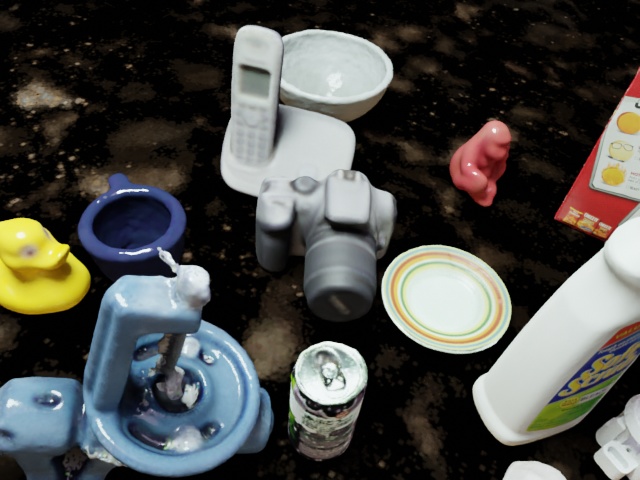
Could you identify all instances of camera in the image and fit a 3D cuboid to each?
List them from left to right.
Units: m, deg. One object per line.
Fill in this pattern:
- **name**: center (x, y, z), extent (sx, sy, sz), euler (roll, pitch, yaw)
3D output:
- **camera**: center (0.005, 0.002, 0.559), extent (0.143, 0.101, 0.137), euler (5, 48, -2)

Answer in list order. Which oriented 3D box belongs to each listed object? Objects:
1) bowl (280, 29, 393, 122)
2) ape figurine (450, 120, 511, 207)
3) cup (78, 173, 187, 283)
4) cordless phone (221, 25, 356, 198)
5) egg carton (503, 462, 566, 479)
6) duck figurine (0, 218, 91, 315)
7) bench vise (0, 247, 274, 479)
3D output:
- **bowl**: center (0.010, -0.205, 0.760), extent (0.167, 0.075, 0.167), euler (4, 48, -4)
- **ape figurine**: center (0.196, -0.099, 0.678), extent (0.078, 0.092, 0.076), euler (-23, 55, -25)
- **cup**: center (-0.174, 0.002, 0.541), extent (0.092, 0.095, 0.117), euler (-18, 53, -21)
- **cordless phone**: center (-0.032, -0.128, 0.613), extent (0.147, 0.185, 0.094), euler (12, 48, 4)
- **egg carton**: center (0.154, 0.235, 0.393), extent (0.107, 0.069, 0.150), euler (31, 52, 19)
- **duck figurine**: center (-0.270, 0.015, 0.524), extent (0.104, 0.086, 0.077), euler (14, 49, 5)
- **bench vise**: center (-0.131, 0.103, 0.373), extent (0.208, 0.220, 0.121), euler (-18, 53, -21)
